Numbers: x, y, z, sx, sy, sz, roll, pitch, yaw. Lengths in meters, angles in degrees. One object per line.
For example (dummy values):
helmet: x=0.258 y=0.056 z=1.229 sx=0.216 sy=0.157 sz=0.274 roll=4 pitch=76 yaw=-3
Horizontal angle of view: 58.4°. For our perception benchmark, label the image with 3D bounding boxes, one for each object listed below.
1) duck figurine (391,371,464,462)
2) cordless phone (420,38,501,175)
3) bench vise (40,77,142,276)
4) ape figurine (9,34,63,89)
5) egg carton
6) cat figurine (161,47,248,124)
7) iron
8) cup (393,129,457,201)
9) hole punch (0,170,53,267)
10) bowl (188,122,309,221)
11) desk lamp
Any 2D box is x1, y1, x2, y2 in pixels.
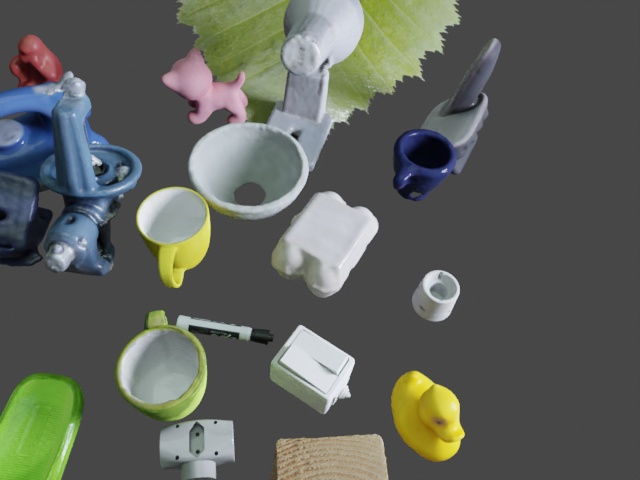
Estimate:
duck figurine: x=0.128 y=0.192 z=0.653 sx=0.078 sy=0.086 sz=0.104 roll=-18 pitch=60 yaw=-18
cordless phone: x=0.214 y=-0.207 z=0.877 sx=0.094 sy=0.185 sz=0.148 roll=22 pitch=56 yaw=8
bench vise: x=-0.280 y=-0.070 z=0.697 sx=0.121 sy=0.220 sz=0.207 roll=-8 pitch=57 yaw=-12
ape figurine: x=-0.445 y=-0.279 z=0.897 sx=0.077 sy=0.092 sz=0.076 roll=34 pitch=58 yaw=16
egg carton: x=0.007 y=0.003 z=0.777 sx=0.107 sy=0.069 sz=0.150 roll=27 pitch=57 yaw=11
cat figurine: x=-0.176 y=-0.241 z=0.890 sx=0.128 sy=0.118 sz=0.067 roll=-1 pitch=56 yaw=-8
iron: x=-0.432 y=-0.139 z=0.772 sx=0.259 sy=0.141 sz=0.118 roll=-26 pitch=62 yaw=-22
cup: x=0.139 y=-0.094 z=0.845 sx=0.091 sy=0.095 sz=0.118 roll=35 pitch=59 yaw=16
hole punch: x=-0.409 y=-0.028 z=0.730 sx=0.108 sy=0.091 sz=0.101 roll=6 pitch=55 yaw=-3
bowl: x=-0.102 y=-0.086 z=0.820 sx=0.167 sy=0.075 sz=0.167 roll=4 pitch=55 yaw=-5
desk lamp: x=-0.016 y=-0.251 z=0.859 sx=0.118 sy=0.213 sz=0.203 roll=15 pitch=55 yaw=4
